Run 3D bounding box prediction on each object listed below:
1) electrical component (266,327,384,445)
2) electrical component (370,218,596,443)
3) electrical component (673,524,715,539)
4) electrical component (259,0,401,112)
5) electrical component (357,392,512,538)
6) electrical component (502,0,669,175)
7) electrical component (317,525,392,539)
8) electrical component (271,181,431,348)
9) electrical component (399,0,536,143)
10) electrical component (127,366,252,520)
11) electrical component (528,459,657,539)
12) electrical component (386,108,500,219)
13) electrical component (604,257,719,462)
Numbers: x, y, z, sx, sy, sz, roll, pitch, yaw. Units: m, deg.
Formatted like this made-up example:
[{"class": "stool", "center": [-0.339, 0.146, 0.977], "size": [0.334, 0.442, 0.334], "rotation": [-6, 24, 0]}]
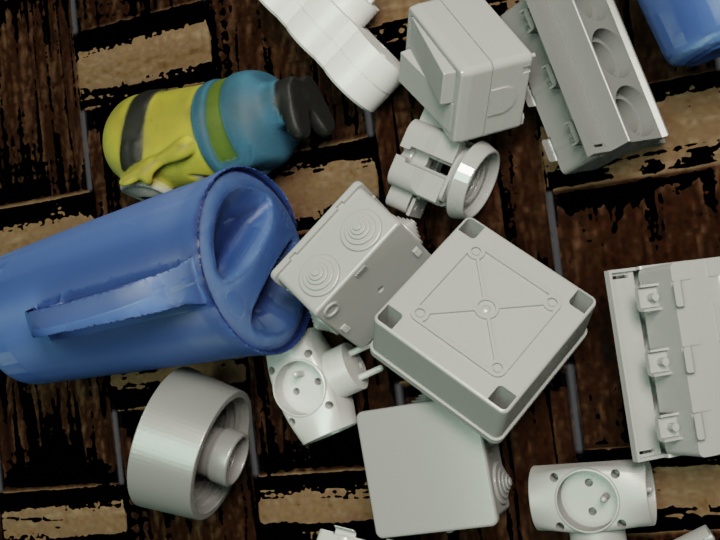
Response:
[{"class": "electrical component", "center": [-0.021, 0.078, 0.786], "size": [0.079, 0.044, 0.077], "rotation": [-26, 79, 19]}, {"class": "electrical component", "center": [0.081, 0.039, 0.713], "size": [0.109, 0.056, 0.108], "rotation": [35, 64, 19]}, {"class": "electrical component", "center": [0.212, 0.190, 0.695], "size": [0.046, 0.040, 0.040], "rotation": [-32, 78, 12]}, {"class": "electrical component", "center": [-0.012, -0.188, 0.782], "size": [0.074, 0.052, 0.138], "rotation": [-45, 74, 15]}, {"class": "electrical component", "center": [0.053, 0.135, 0.753], "size": [0.100, 0.048, 0.099], "rotation": [-12, 85, 21]}, {"class": "electrical component", "center": [0.145, -0.129, 0.709], "size": [0.063, 0.079, 0.121], "rotation": [-29, 77, 49]}, {"class": "electrical component", "center": [0.022, 0.226, 0.753], "size": [0.121, 0.078, 0.063], "rotation": [9, 64, 22]}, {"class": "electrical component", "center": [0.000, 0.000, 0.742], "size": [0.099, 0.100, 0.048], "rotation": [-47, 59, 1]}, {"class": "electrical component", "center": [0.065, -0.140, 0.724], "size": [0.061, 0.061, 0.096], "rotation": [-17, 51, -17]}, {"class": "electrical component", "center": [-0.117, 0.131, 0.793], "size": [0.060, 0.108, 0.108], "rotation": [15, 95, 15]}, {"class": "electrical component", "center": [0.157, 0.167, 0.713], "size": [0.077, 0.044, 0.079], "rotation": [-8, 86, 21]}, {"class": "electrical component", "center": [0.060, -0.069, 0.749], "size": [0.057, 0.058, 0.078], "rotation": [27, 98, 23]}, {"class": "electrical component", "center": [0.206, 0.055, 0.679], "size": [0.079, 0.063, 0.121], "rotation": [-6, 86, -19]}]
